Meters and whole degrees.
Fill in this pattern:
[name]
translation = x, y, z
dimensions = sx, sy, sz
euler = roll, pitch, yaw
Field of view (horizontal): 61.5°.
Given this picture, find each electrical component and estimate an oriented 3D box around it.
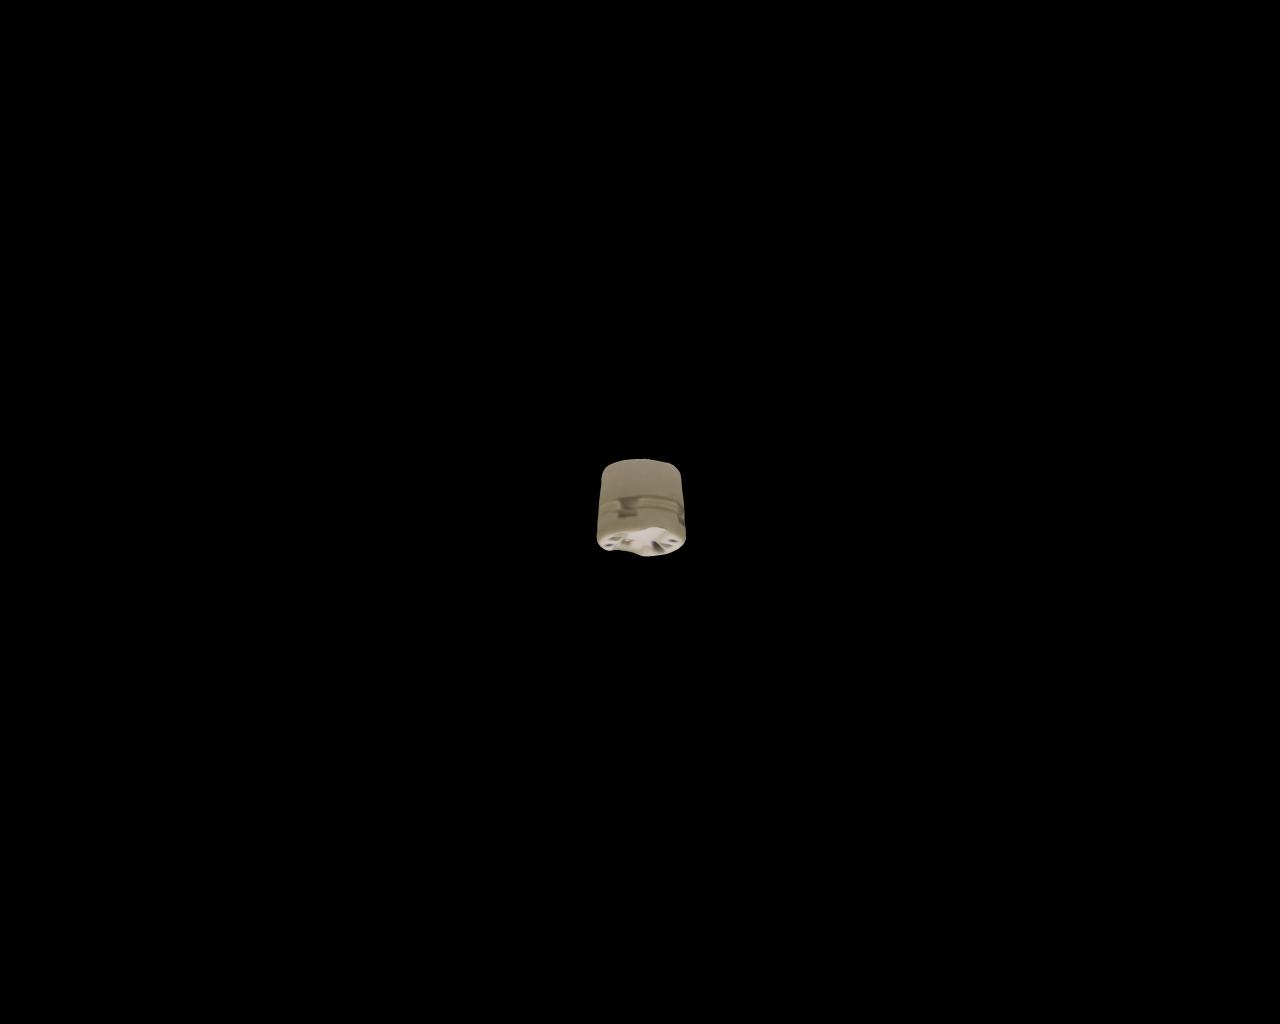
[electrical component]
translation = 0.001, -0.003, 0.650
dimensions = 0.055, 0.047, 0.055
euler = 0, -20, 0
